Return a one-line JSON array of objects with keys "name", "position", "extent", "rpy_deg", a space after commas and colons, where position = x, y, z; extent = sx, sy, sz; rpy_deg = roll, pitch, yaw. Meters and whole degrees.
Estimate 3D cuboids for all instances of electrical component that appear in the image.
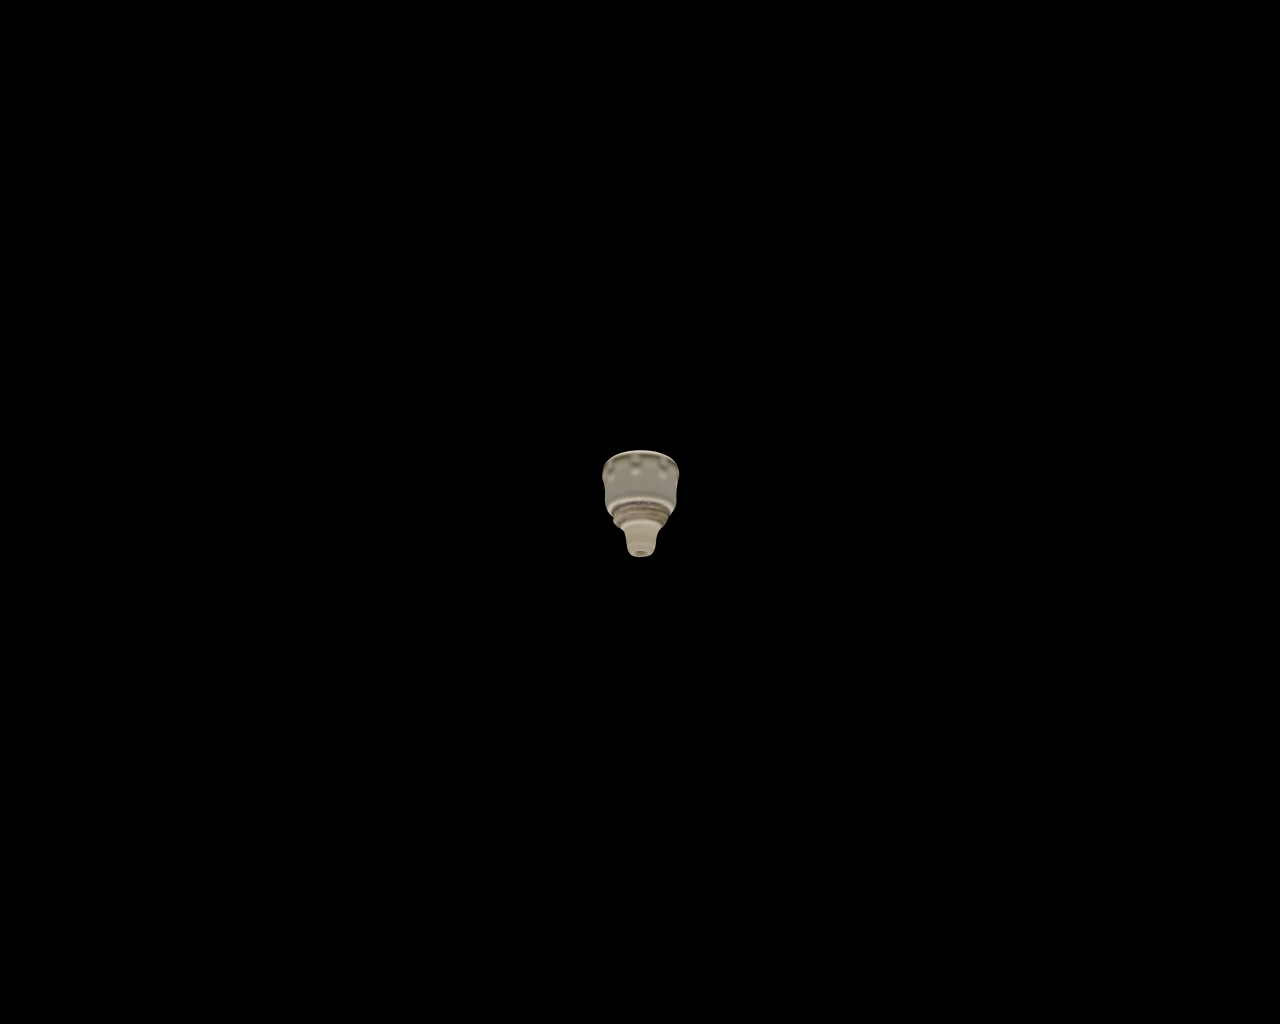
[{"name": "electrical component", "position": [0.001, -0.003, 0.650], "extent": [0.048, 0.062, 0.048], "rpy_deg": [0, -22, 0]}]
